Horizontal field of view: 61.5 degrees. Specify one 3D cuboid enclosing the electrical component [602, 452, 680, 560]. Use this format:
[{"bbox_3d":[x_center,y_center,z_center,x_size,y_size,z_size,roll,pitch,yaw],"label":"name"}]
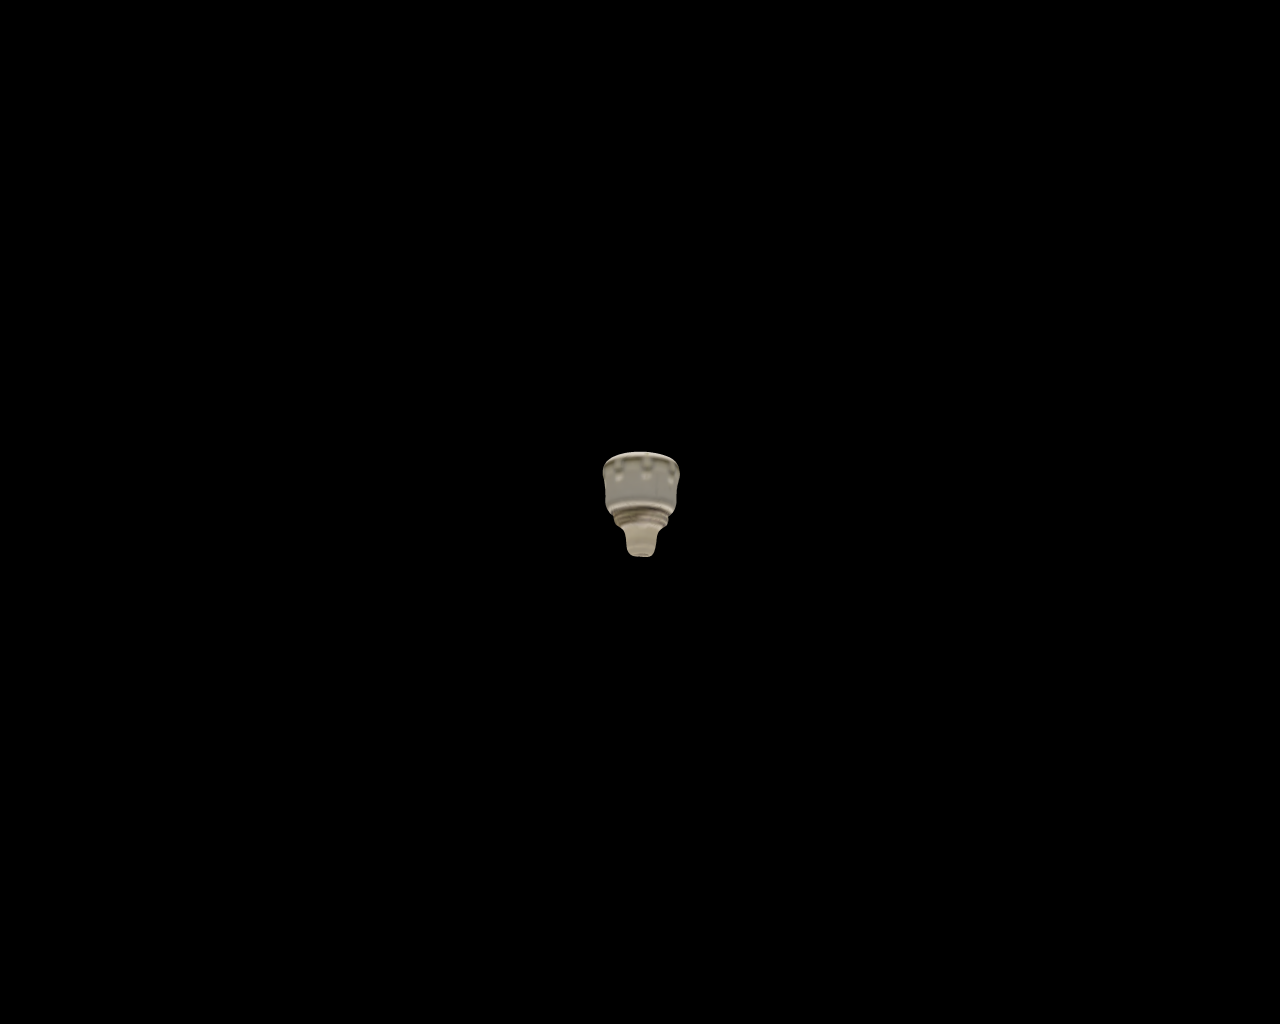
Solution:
[{"bbox_3d":[0.001,-0.003,0.650,0.048,0.062,0.048,0,-15,0],"label":"electrical component"}]
